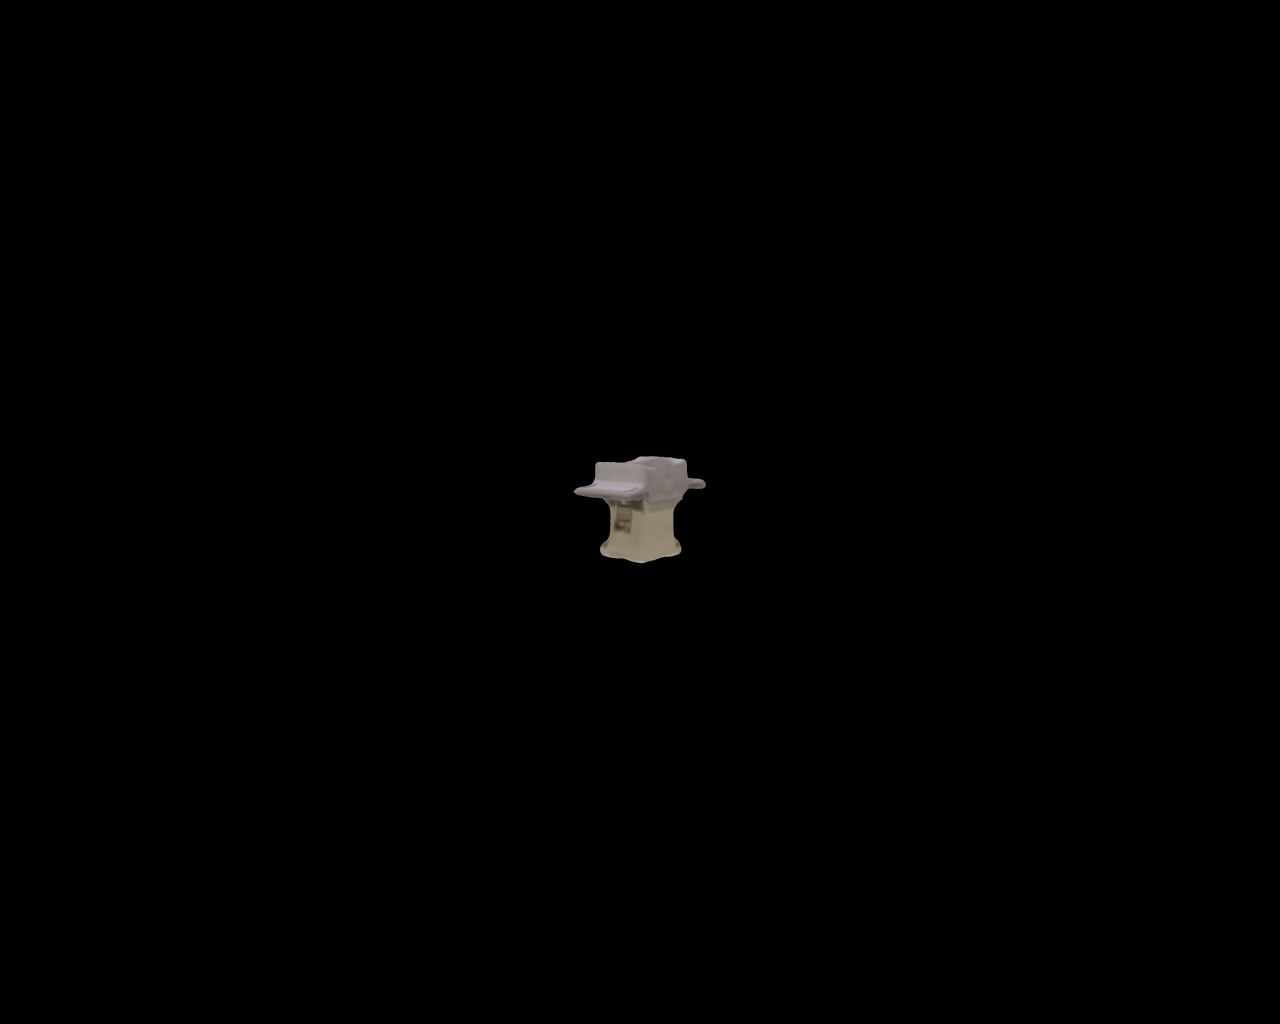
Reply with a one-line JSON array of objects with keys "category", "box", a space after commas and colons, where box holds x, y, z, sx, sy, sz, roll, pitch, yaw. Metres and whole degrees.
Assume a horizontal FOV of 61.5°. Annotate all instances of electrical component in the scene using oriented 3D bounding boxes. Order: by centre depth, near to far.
[{"category": "electrical component", "box": [0.001, -0.003, 0.650, 0.042, 0.063, 0.081, 7, 12, 39]}]
